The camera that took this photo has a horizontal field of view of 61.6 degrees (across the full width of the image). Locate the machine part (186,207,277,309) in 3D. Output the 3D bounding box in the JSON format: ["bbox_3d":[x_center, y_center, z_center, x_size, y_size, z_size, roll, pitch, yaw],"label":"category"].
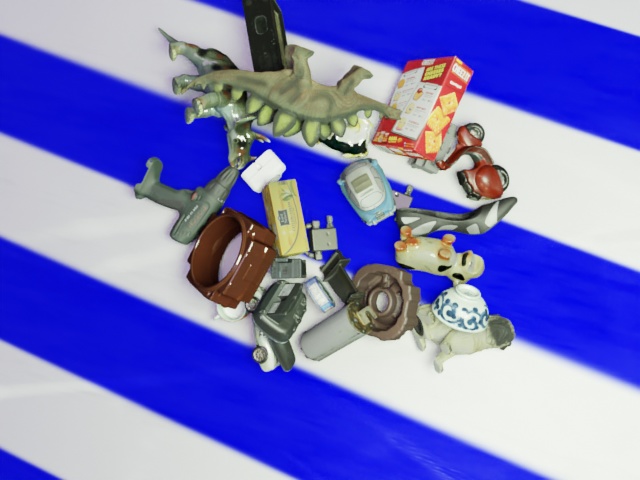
[{"bbox_3d":[-0.206,0.038,1.221,0.202,0.087,0.201,31,92,49],"label":"machine part"}]

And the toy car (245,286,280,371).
[{"bbox_3d":[-0.132,0.204,1.258,0.056,0.073,0.201,-9,86,11],"label":"toy car"}]

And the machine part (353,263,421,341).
[{"bbox_3d":[0.142,0.137,1.198,0.179,0.056,0.179,-8,78,39],"label":"machine part"}]

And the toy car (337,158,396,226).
[{"bbox_3d":[0.101,-0.118,1.218,0.109,0.103,0.162,-28,69,13],"label":"toy car"}]

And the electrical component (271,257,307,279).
[{"bbox_3d":[-0.074,0.065,1.235,0.075,0.119,0.047,-2,86,5],"label":"electrical component"}]

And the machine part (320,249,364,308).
[{"bbox_3d":[0.050,0.091,1.227,0.084,0.039,0.139,-44,53,21],"label":"machine part"}]

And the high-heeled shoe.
[{"bbox_3d":[0.296,-0.067,1.195,0.249,0.086,0.145,-35,100,22],"label":"high-heeled shoe"}]

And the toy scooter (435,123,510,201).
[{"bbox_3d":[0.331,-0.158,1.191,0.135,0.075,0.183,-29,95,-16],"label":"toy scooter"}]

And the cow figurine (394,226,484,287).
[{"bbox_3d":[0.262,0.046,1.185,0.195,0.127,0.085,11,55,13],"label":"cow figurine"}]

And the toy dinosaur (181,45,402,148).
[{"bbox_3d":[-0.053,-0.314,1.158,0.472,0.105,0.198,15,105,-5],"label":"toy dinosaur"}]

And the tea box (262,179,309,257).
[{"bbox_3d":[-0.081,-0.047,1.246,0.068,0.098,0.169,-9,87,-17],"label":"tea box"}]

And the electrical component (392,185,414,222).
[{"bbox_3d":[0.181,-0.090,1.256,0.063,0.021,0.094,23,90,9],"label":"electrical component"}]

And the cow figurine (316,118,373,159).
[{"bbox_3d":[0.036,-0.245,1.266,0.167,0.068,0.098,9,94,9],"label":"cow figurine"}]

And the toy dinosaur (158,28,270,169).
[{"bbox_3d":[-0.245,-0.373,1.286,0.192,0.131,0.405,-12,70,-29],"label":"toy dinosaur"}]

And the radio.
[{"bbox_3d":[-0.119,-0.453,1.264,0.073,0.131,0.229,-12,85,9],"label":"radio"}]

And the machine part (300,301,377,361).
[{"bbox_3d":[0.034,0.205,1.195,0.243,0.079,0.079,-40,81,39],"label":"machine part"}]

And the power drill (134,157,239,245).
[{"bbox_3d":[-0.331,-0.121,1.308,0.207,0.086,0.232,30,93,1],"label":"power drill"}]

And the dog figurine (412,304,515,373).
[{"bbox_3d":[0.316,0.189,1.200,0.190,0.121,0.172,-17,60,-20],"label":"dog figurine"}]

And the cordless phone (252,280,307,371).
[{"bbox_3d":[-0.073,0.199,1.238,0.089,0.146,0.184,-1,124,25],"label":"cordless phone"}]

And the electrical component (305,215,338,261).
[{"bbox_3d":[-0.002,-0.003,1.269,0.078,0.045,0.102,-10,88,-21],"label":"electrical component"}]
